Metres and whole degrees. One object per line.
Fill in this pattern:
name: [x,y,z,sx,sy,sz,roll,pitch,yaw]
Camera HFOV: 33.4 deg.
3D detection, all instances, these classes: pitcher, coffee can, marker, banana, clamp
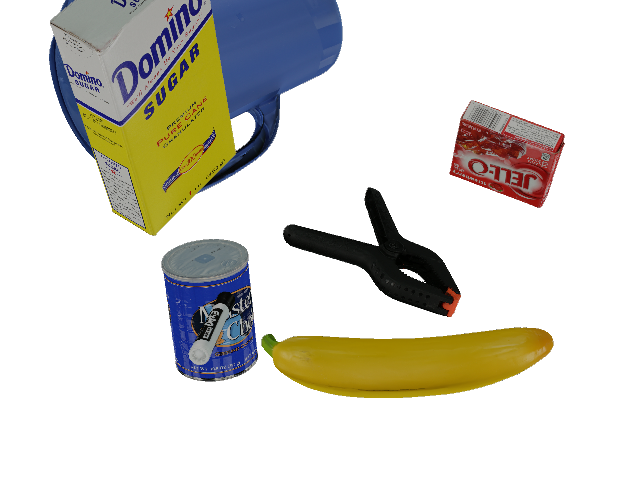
pitcher: [-0.095,-0.151,0.924,0.242,0.149,0.145,-28,46,-33]
coffee can: [-0.131,0.083,1.281,0.103,0.140,0.103,-3,25,1]
marker: [-0.100,0.079,1.001,0.020,0.020,0.121,0,22,8]
banana: [0.053,0.075,0.695,0.198,0.037,0.069,1,29,8]
clamp: [0.069,0.020,1.237,0.164,0.036,0.210,-20,50,-38]

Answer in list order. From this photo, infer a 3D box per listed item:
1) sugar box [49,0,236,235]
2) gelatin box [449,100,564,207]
sugar box: [-0.104,-0.091,0.671,0.048,0.093,0.176,31,-28,20]
gelatin box: [0.162,-0.074,0.931,0.089,0.030,0.073,23,-35,15]
